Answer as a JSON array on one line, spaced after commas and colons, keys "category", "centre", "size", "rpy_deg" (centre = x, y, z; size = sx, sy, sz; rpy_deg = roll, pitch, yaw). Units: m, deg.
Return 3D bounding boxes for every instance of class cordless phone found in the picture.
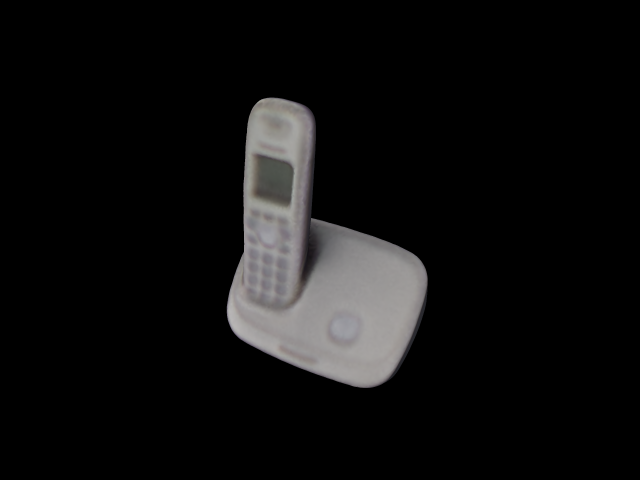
[{"category": "cordless phone", "centre": [0.004, 0.001, 0.400], "size": [0.147, 0.185, 0.094], "rpy_deg": [16, 37, 22]}]
